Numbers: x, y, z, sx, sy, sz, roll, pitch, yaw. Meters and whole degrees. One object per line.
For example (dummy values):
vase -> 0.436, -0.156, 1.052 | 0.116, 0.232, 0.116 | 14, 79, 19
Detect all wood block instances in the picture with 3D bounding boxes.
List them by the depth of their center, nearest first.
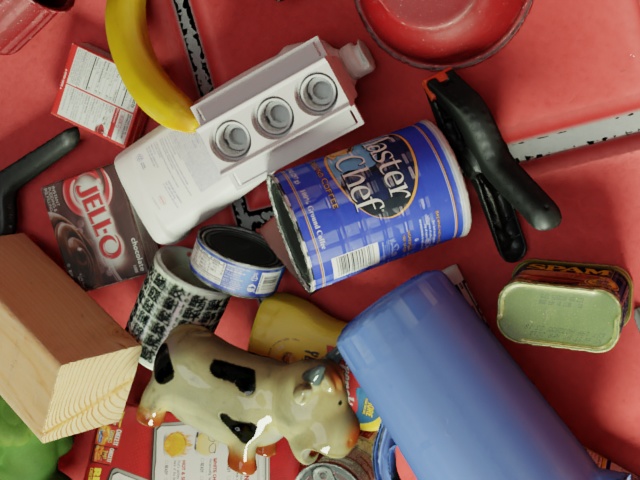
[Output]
wood block -> -0.272, 0.086, 1.009 | 0.206, 0.090, 0.090 | 37, 120, 33

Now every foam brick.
foam brick -> -0.006, 0.001, 0.955 | 0.053, 0.051, 0.078 | -40, 86, 23

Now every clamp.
clamp -> 0.136, -0.060, 0.881 | 0.039, 0.120, 0.171 | -22, 69, -15
clamp -> -0.345, -0.064, 1.076 | 0.164, 0.036, 0.210 | 34, 110, 11

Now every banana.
banana -> -0.156, -0.169, 0.955 | 0.070, 0.037, 0.198 | -34, 64, 36

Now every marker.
marker -> 0.139, 0.078, 0.934 | 0.020, 0.020, 0.121 | -29, 90, 23

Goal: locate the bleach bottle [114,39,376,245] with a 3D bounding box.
bleach bottle -> -0.059, -0.095, 0.952 | 0.251, 0.068, 0.102 | -28, 91, 20

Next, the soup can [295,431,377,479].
soup can -> 0.024, 0.214, 0.958 | 0.069, 0.102, 0.068 | 4, 102, 20

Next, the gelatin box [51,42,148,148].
gelatin box -> -0.203, -0.138, 1.013 | 0.089, 0.030, 0.073 | 25, 107, 13

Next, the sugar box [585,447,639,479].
sugar box -> 0.187, 0.210, 0.928 | 0.176, 0.048, 0.093 | 29, 106, 10

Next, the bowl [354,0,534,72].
bowl -> 0.094, -0.219, 0.873 | 0.162, 0.055, 0.162 | 4, 101, 19

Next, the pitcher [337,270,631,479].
pitcher -> 0.113, 0.155, 0.858 | 0.149, 0.145, 0.243 | -32, 79, -17

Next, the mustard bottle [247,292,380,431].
mustard bottle -> 0.029, 0.119, 0.962 | 0.192, 0.058, 0.096 | 18, 106, 16

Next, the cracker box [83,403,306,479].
cracker box -> -0.119, 0.250, 1.006 | 0.214, 0.072, 0.164 | 6, 74, 19

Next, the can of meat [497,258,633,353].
can of meat -> 0.200, 0.053, 0.872 | 0.102, 0.083, 0.057 | 5, 102, 20

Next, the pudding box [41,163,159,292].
pudding box -> -0.210, -0.013, 1.035 | 0.090, 0.039, 0.113 | -16, 94, 22

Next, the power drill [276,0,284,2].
power drill -> -0.014, -0.319, 0.892 | 0.188, 0.057, 0.184 | -27, 90, 23

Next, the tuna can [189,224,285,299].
tuna can -> -0.074, 0.019, 0.965 | 0.086, 0.086, 0.034 | 25, 110, 14

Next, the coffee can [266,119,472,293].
coffee can -> 0.039, -0.028, 0.875 | 0.140, 0.103, 0.103 | -20, 94, -8

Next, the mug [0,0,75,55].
mug -> -0.293, -0.237, 1.002 | 0.082, 0.093, 0.117 | -35, 57, 27

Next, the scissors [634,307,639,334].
scissors -> 0.291, 0.163, 0.892 | 0.096, 0.016, 0.202 | -39, 85, 13
